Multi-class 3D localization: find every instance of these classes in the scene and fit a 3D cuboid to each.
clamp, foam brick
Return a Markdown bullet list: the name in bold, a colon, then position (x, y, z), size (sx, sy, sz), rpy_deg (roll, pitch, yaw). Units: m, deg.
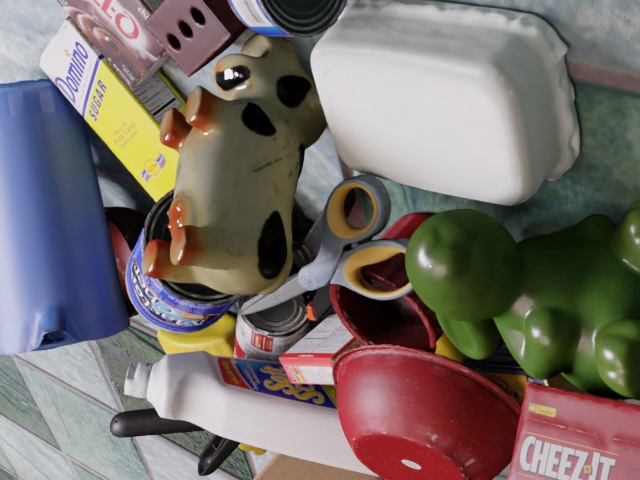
- **clamp**: position (-0.006, 0.001, 0.879), size (0.120, 0.039, 0.171), rpy_deg (21, 144, 43)
- **foam brick**: position (-0.080, -0.162, 0.762), size (0.053, 0.051, 0.078), rpy_deg (50, 148, -8)
- **clamp**: position (-0.082, 0.183, 1.077), size (0.210, 0.036, 0.164), rpy_deg (-20, 146, 13)

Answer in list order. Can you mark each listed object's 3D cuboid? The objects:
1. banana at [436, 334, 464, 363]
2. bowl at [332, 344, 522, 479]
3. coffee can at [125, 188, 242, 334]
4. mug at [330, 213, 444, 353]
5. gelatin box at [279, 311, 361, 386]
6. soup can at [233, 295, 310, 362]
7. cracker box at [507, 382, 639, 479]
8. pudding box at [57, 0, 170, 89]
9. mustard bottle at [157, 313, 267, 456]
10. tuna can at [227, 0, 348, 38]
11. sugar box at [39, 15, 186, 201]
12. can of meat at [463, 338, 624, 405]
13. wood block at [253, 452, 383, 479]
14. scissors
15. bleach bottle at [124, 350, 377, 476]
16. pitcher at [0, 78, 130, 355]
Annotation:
- **banana**: position (0.112, 0.107, 0.870), size (0.070, 0.037, 0.197), rpy_deg (-5, 123, 49)
- **bowl**: position (0.075, 0.146, 0.799), size (0.162, 0.055, 0.162), rpy_deg (18, 147, 12)
- **coffee can**: position (-0.108, 0.018, 0.908), size (0.103, 0.102, 0.140), rpy_deg (45, 159, -1)
- **mug**: position (0.077, 0.035, 0.785), size (0.117, 0.081, 0.093), rpy_deg (12, 136, 41)
- **gelatin box**: position (0.021, 0.087, 0.898), size (0.073, 0.089, 0.030), rpy_deg (-7, 115, 52)
- **soup can**: position (-0.045, 0.088, 0.993), size (0.068, 0.068, 0.102), rpy_deg (33, 146, 17)
- **cracker box**: position (0.241, 0.150, 0.647), size (0.164, 0.072, 0.213), rpy_deg (5, 168, 45)
- **pudding box**: position (-0.156, -0.186, 0.830), size (0.113, 0.039, 0.090), rpy_deg (49, 147, -8)
- **mustard bottle**: position (-0.096, 0.161, 1.140), size (0.096, 0.058, 0.191), rpy_deg (1, 130, 31)
- **tuna can**: position (-0.020, -0.168, 0.657), size (0.034, 0.086, 0.086), rpy_deg (10, 135, 43)
- **sugar box**: position (-0.160, -0.111, 0.915), size (0.176, 0.048, 0.093), rpy_deg (48, 148, -8)
- **can of meat**: position (0.166, 0.112, 0.798), size (0.084, 0.057, 0.102), rpy_deg (-3, 126, 51)
- **wood block**: position (-0.007, 0.233, 0.985), size (0.091, 0.205, 0.090), rpy_deg (36, 147, 12)
- **scissors**: position (-0.005, 0.007, 0.761), size (0.202, 0.016, 0.096), rpy_deg (-5, 103, 46)
- **bleach bottle**: position (-0.045, 0.145, 0.928), size (0.250, 0.102, 0.068), rpy_deg (10, 113, -3)
- **pitcher**: position (-0.262, -0.023, 0.993), size (0.149, 0.144, 0.243), rpy_deg (-3, 98, 35)
